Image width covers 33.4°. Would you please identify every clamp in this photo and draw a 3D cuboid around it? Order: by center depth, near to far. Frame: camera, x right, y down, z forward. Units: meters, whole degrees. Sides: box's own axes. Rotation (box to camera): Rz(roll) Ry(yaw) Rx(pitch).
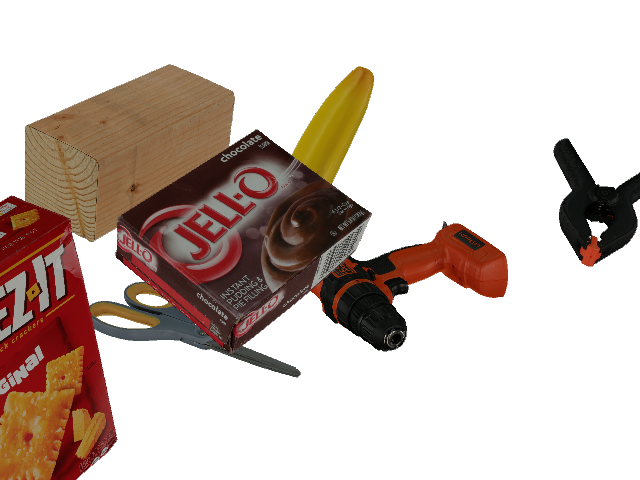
[{"bbox_3d":[0.285,-0.045,1.119,0.120,0.039,0.171,17,45,21],"label":"clamp"}]

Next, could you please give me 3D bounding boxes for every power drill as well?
[{"bbox_3d":[0.092,0.043,1.076,0.187,0.057,0.185,-11,28,-22],"label":"power drill"}]

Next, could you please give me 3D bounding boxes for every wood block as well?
[{"bbox_3d":[-0.183,-0.092,1.048,0.090,0.091,0.205,26,36,22],"label":"wood block"}]

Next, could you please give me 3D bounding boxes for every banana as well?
[{"bbox_3d":[-0.008,-0.040,0.799,0.037,0.197,0.070,32,-27,-20],"label":"banana"}]

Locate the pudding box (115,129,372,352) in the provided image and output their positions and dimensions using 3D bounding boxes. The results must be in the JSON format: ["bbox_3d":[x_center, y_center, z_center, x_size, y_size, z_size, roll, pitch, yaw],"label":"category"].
[{"bbox_3d":[-0.042,-0.003,0.586,0.090,0.039,0.113,38,49,19],"label":"pudding box"}]

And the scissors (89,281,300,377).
[{"bbox_3d":[-0.108,0.077,0.963,0.202,0.016,0.096,11,28,6],"label":"scissors"}]

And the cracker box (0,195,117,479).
[{"bbox_3d":[-0.232,0.103,0.749,0.072,0.214,0.164,17,38,29],"label":"cracker box"}]
